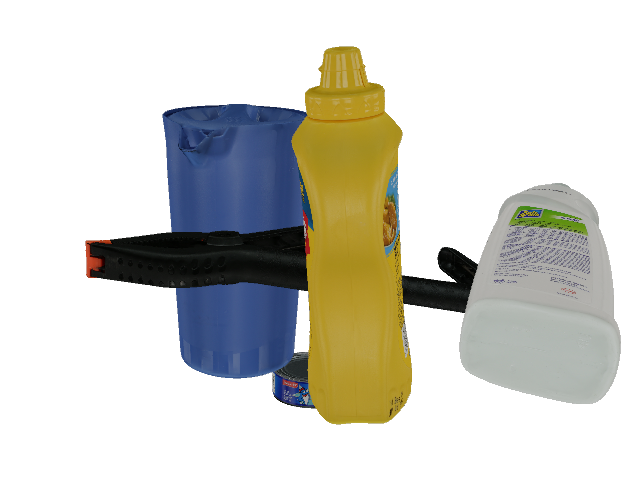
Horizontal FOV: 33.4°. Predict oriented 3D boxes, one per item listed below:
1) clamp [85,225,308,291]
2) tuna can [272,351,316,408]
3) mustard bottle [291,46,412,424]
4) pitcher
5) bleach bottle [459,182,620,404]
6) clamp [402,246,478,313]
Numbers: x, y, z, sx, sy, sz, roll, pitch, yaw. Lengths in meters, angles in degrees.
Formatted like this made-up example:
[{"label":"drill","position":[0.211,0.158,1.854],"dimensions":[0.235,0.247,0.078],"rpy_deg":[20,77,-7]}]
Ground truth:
[{"label":"clamp","position":[-0.063,0.015,0.778],"dimensions":[0.209,0.036,0.165],"rpy_deg":[-2,11,-14]},{"label":"tuna can","position":[-0.010,0.151,1.156],"dimensions":[0.086,0.034,0.086],"rpy_deg":[1,14,-1]},{"label":"mustard bottle","position":[0.017,-0.006,0.568],"dimensions":[0.058,0.192,0.096],"rpy_deg":[-1,18,7]},{"label":"pitcher","position":[-0.071,-0.005,0.993],"dimensions":[0.149,0.243,0.145],"rpy_deg":[-4,16,-20]},{"label":"bleach bottle","position":[0.169,0.018,0.771],"dimensions":[0.103,0.068,0.250],"rpy_deg":[12,28,13]},{"label":"clamp","position":[0.160,0.049,0.983],"dimensions":[0.172,0.039,0.120],"rpy_deg":[18,30,16]}]
